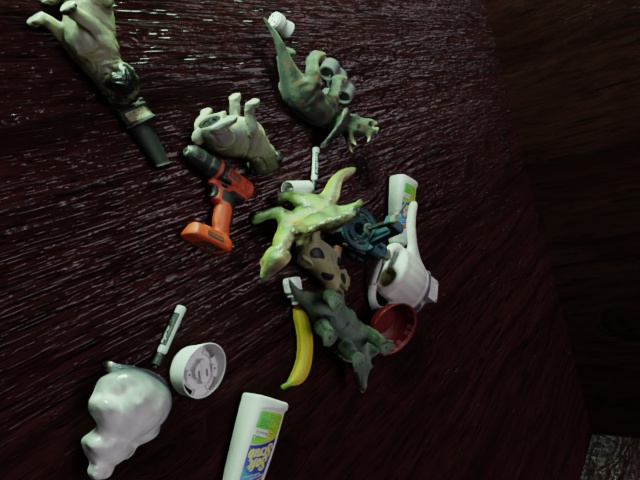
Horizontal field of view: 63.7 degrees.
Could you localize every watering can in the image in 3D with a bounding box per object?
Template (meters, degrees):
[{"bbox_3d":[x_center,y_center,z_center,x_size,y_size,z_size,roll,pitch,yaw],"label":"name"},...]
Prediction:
[{"bbox_3d":[0.259,0.076,1.539,0.221,0.104,0.352,40,71,-37],"label":"watering can"}]

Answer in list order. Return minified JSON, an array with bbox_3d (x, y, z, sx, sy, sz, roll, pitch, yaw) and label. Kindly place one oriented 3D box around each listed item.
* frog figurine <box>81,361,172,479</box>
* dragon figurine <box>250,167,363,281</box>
[{"bbox_3d":[-0.310,0.286,0.806,0.134,0.122,0.163,70,23,-43],"label":"frog figurine"},{"bbox_3d":[0.003,-0.058,1.143,0.416,0.243,0.120,-41,119,-25],"label":"dragon figurine"}]
